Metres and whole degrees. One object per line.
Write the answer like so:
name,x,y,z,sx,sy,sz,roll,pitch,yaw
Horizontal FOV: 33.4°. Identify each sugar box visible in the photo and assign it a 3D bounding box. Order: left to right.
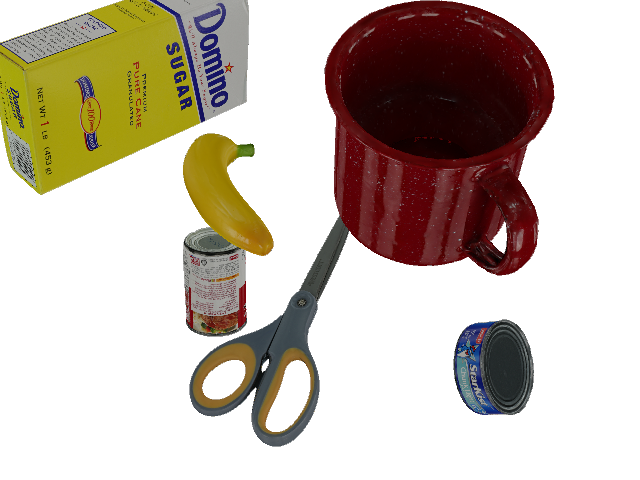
sugar box,-0.124,-0.107,0.700,0.175,0.093,0.048,-29,49,-33

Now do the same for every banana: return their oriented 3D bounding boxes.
banana,-0.081,-0.049,0.904,0.069,0.037,0.198,3,30,-10

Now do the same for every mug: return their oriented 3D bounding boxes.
mug,0.054,-0.034,0.458,0.093,0.117,0.081,-27,-30,-18

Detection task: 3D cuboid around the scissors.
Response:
scissors,-0.032,0.052,0.740,0.096,0.201,0.016,0,-41,10

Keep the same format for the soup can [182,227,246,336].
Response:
soup can,-0.115,0.044,1.167,0.068,0.102,0.068,1,25,-1

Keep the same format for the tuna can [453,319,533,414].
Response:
tuna can,0.158,0.116,0.971,0.034,0.086,0.085,-10,-6,41
